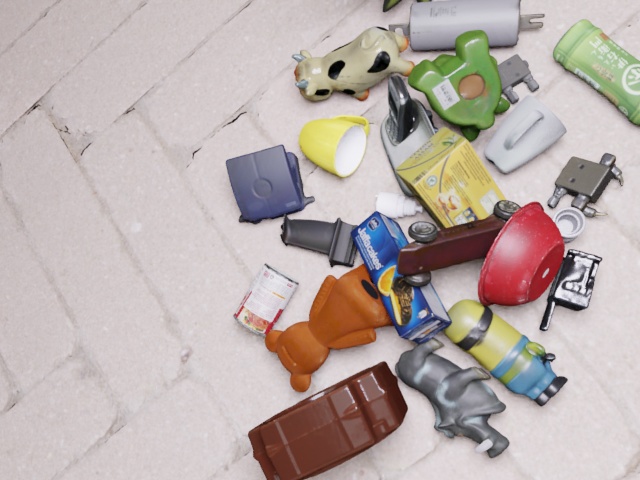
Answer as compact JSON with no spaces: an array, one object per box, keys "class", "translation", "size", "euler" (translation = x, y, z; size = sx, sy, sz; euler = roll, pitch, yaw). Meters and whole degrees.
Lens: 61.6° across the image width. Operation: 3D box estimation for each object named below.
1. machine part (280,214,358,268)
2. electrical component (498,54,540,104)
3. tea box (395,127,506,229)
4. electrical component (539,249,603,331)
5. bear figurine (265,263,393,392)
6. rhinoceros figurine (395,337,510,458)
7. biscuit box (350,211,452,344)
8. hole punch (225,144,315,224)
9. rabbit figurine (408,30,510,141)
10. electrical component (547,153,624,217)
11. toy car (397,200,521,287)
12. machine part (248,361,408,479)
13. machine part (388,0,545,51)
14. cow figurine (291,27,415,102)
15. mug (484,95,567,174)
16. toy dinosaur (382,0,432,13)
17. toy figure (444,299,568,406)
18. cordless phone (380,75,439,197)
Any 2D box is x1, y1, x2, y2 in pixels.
[{"class":"machine part","translation":[-0.002,-0.003,0.892],"size":[0.139,0.039,0.084],"euler":[15,89,16]},{"class":"electrical component","translation":[0.304,-0.266,0.862],"size":[0.063,0.021,0.094],"euler":[-32,72,8]},{"class":"tea box","translation":[0.199,-0.066,0.779],"size":[0.098,0.169,0.068],"euler":[-40,31,4]},{"class":"electrical component","translation":[0.351,0.077,0.758],"size":[0.048,0.074,0.119],"euler":[17,81,18]},{"class":"bear figurine","translation":[0.021,0.136,0.834],"size":[0.196,0.132,0.120],"euler":[-47,70,22]},{"class":"rhinoceros figurine","translation":[0.194,0.225,0.775],"size":[0.190,0.073,0.112],"euler":[41,91,19]},{"class":"biscuit box","translation":[0.116,0.051,0.800],"size":[0.063,0.059,0.203],"euler":[-41,50,22]},{"class":"hole punch","translation":[-0.090,-0.095,0.909],"size":[0.142,0.092,0.115],"euler":[-14,80,9]},{"class":"rabbit figurine","translation":[0.221,-0.239,0.821],"size":[0.121,0.170,0.159],"euler":[-41,108,19]},{"class":"electrical component","translation":[0.396,-0.080,0.793],"size":[0.078,0.045,0.102],"euler":[25,84,47]},{"class":"toy car","translation":[0.193,0.003,0.741],"size":[0.202,0.089,0.053],"euler":[-13,39,-17]},{"class":"machine part","translation":[0.018,0.253,0.752],"size":[0.201,0.201,0.087],"euler":[-28,76,9]},{"class":"machine part","translation":[0.232,-0.349,0.868],"size":[0.243,0.079,0.079],"euler":[4,81,16]},{"class":"cow figurine","translation":[0.040,-0.281,0.881],"size":[0.195,0.127,0.085],"euler":[-17,72,40]},{"class":"mug","translation":[0.300,-0.150,0.803],"size":[0.081,0.109,0.107],"euler":[45,108,9]},{"class":"toy dinosaur","translation":[0.144,-0.445,0.829],"size":[0.471,0.198,0.105],"euler":[-11,75,-20]},{"class":"toy figure","translation":[0.259,0.154,0.761],"size":[0.082,0.089,0.180],"euler":[-46,69,-2]},{"class":"cordless phone","translation":[0.141,-0.156,0.803],"size":[0.089,0.184,0.146],"euler":[-20,75,7]}]
